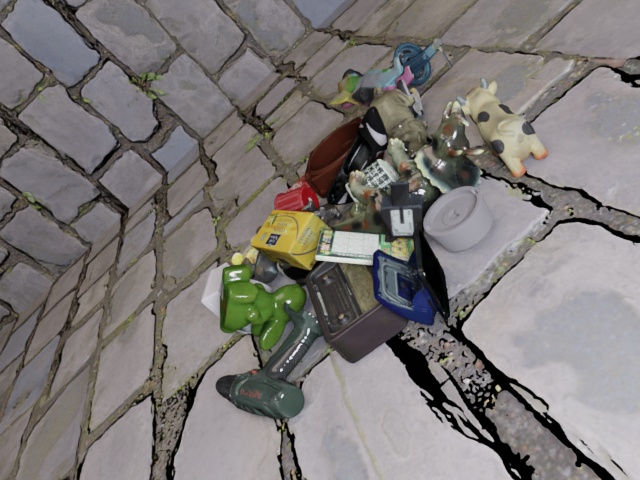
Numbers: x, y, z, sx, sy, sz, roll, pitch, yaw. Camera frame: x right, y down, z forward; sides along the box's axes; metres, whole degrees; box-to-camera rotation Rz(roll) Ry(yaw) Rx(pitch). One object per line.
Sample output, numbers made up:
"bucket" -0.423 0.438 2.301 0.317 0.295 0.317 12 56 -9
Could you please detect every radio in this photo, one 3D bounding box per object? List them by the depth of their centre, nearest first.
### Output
"radio" 0.056 0.101 0.948 0.131 0.073 0.230 -39 26 8

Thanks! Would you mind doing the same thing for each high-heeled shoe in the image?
"high-heeled shoe" 0.070 -0.179 1.193 0.145 0.248 0.086 -29 56 -14

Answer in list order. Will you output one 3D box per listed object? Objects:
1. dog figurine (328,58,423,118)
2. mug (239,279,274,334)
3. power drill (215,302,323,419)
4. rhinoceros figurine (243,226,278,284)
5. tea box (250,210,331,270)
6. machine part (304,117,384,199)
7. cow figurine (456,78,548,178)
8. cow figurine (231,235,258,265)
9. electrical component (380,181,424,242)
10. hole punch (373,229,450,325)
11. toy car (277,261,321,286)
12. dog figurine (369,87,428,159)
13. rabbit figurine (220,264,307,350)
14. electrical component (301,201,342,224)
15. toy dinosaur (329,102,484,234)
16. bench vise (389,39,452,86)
"dog figurine" 0.135 -0.357 1.362 0.219 0.191 0.108 -15 -3 33
"mug" -0.147 0.149 1.174 0.110 0.080 0.107 -6 58 44
"power drill" -0.086 0.217 0.980 0.207 0.086 0.232 -51 29 -21
"rhinoceros figurine" -0.098 0.016 1.262 0.073 0.112 0.190 23 82 45
"tea box" -0.060 -0.003 1.100 0.170 0.068 0.098 7 61 55
"machine part" 0.061 -0.212 1.378 0.201 0.087 0.201 -28 29 30
"cow figurine" 0.317 -0.210 0.966 0.085 0.127 0.195 -34 30 15
"cow figurine" -0.143 0.019 1.356 0.167 0.068 0.098 -44 -1 0
"electrical component" 0.142 -0.055 0.937 0.075 0.119 0.048 -6 30 15
"hole punch" 0.142 0.065 0.831 0.092 0.115 0.142 -26 33 21
"toy car" -0.011 0.046 1.121 0.202 0.073 0.056 -17 39 44
"dog figurine" 0.175 -0.246 1.180 0.121 0.172 0.191 -46 17 22
"rabbit figurine" -0.109 0.137 1.071 0.121 0.170 0.159 -135 49 -66
"electrical component" 0.001 -0.066 1.272 0.078 0.045 0.102 -26 23 -6
"toy dinosaur" 0.150 -0.076 1.032 0.404 0.131 0.192 -47 36 18
"bench vise" 0.232 -0.449 1.425 0.223 0.128 0.241 -46 11 -27
